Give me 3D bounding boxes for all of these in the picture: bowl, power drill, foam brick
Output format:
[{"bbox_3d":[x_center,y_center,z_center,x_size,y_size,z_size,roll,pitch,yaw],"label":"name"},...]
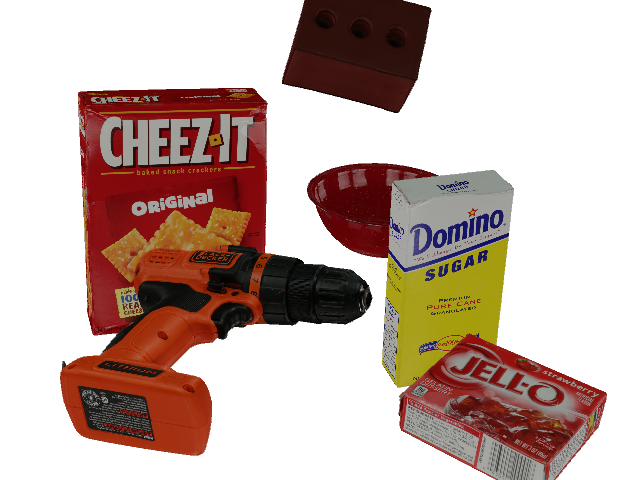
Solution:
[{"bbox_3d":[0.065,-0.026,1.105,0.162,0.055,0.162,3,26,-2],"label":"bowl"},{"bbox_3d":[-0.074,0.067,0.733,0.185,0.057,0.187,3,28,21],"label":"power drill"},{"bbox_3d":[0.021,-0.119,0.656,0.078,0.053,0.051,13,-17,-3],"label":"foam brick"}]

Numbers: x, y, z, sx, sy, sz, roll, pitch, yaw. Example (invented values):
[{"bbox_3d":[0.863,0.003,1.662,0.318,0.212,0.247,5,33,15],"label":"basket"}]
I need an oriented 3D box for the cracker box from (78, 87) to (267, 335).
[{"bbox_3d":[-0.134,-0.027,0.977,0.164,0.214,0.072,-4,20,-17],"label":"cracker box"}]

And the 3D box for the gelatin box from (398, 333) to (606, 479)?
[{"bbox_3d":[0.098,0.092,0.581,0.089,0.030,0.073,24,37,30],"label":"gelatin box"}]

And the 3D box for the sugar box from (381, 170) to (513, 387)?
[{"bbox_3d":[0.104,0.033,0.885,0.093,0.176,0.048,-8,31,-15],"label":"sugar box"}]
